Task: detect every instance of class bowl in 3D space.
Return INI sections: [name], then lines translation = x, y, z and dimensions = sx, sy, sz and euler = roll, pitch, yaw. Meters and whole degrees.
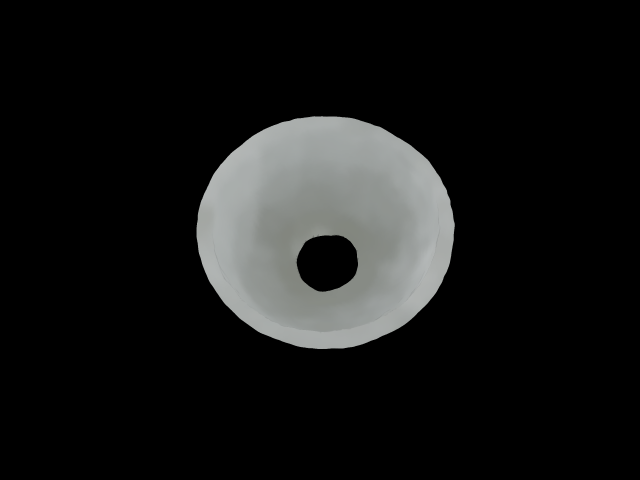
[bowl]
translation = 0.004, 0.001, 0.400
dimensions = 0.167, 0.075, 0.167
euler = 0, 66, 0
